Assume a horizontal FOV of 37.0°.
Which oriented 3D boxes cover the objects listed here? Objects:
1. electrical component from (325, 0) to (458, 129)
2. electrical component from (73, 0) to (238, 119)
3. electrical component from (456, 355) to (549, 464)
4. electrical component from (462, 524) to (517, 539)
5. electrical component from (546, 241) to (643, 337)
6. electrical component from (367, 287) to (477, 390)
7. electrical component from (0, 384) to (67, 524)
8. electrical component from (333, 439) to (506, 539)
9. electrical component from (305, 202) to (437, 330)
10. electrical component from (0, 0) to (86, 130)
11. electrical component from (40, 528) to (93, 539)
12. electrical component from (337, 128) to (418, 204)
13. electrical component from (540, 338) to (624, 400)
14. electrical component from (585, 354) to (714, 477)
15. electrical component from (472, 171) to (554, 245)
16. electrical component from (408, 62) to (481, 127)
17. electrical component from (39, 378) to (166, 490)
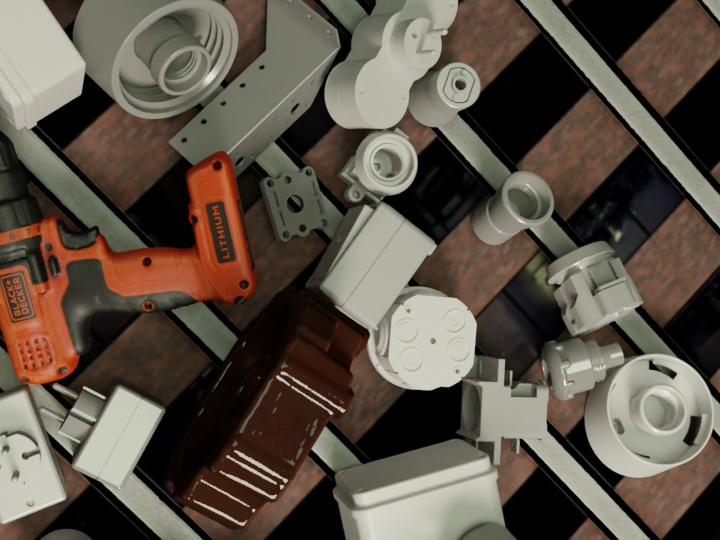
[{"bbox_3d":[0.035,-0.166,0.797,0.052,0.074,0.138,38,72,-35],"label":"electrical component"},{"bbox_3d":[-0.135,-0.154,0.742,0.108,0.108,0.060,-35,62,-12],"label":"electrical component"},{"bbox_3d":[0.113,0.109,0.845,0.064,0.042,0.081,3,90,-17],"label":"electrical component"},{"bbox_3d":[0.088,0.217,0.745,0.079,0.077,0.044,19,117,-35],"label":"electrical component"},{"bbox_3d":[0.183,0.014,0.849,0.058,0.078,0.057,-20,76,-12],"label":"electrical component"},{"bbox_3d":[0.048,0.053,0.824,0.080,0.051,0.080,0,90,-14],"label":"electrical component"},{"bbox_3d":[-0.238,0.128,0.739,0.047,0.076,0.083,-20,95,-14],"label":"electrical component"},{"bbox_3d":[0.043,0.173,0.809,0.113,0.078,0.057,-13,96,-14],"label":"electrical component"},{"bbox_3d":[0.000,0.000,0.806,0.061,0.062,0.096,38,81,-11],"label":"electrical component"},{"bbox_3d":[-0.238,-0.158,0.724,0.056,0.109,0.108,-36,98,-14],"label":"electrical component"},{"bbox_3d":[-0.168,0.233,0.757,0.138,0.074,0.052,27,84,-13],"label":"electrical component"},{"bbox_3d":[0.016,-0.079,0.814,0.048,0.055,0.066,38,81,-11],"label":"electrical component"},{"bbox_3d":[0.178,0.074,0.854,0.062,0.048,0.048,-15,93,-5],"label":"electrical component"},{"bbox_3d":[0.235,0.117,0.876,0.099,0.064,0.099,2,77,-8],"label":"electrical component"},{"bbox_3d":[0.115,-0.045,0.833,0.044,0.065,0.044,7,70,-20],"label":"electrical component"},{"bbox_3d":[0.066,-0.136,0.822,0.044,0.065,0.044,0,89,-15],"label":"electrical component"},{"bbox_3d":[-0.189,0.107,0.766,0.077,0.047,0.065,30,83,-13],"label":"electrical component"}]
